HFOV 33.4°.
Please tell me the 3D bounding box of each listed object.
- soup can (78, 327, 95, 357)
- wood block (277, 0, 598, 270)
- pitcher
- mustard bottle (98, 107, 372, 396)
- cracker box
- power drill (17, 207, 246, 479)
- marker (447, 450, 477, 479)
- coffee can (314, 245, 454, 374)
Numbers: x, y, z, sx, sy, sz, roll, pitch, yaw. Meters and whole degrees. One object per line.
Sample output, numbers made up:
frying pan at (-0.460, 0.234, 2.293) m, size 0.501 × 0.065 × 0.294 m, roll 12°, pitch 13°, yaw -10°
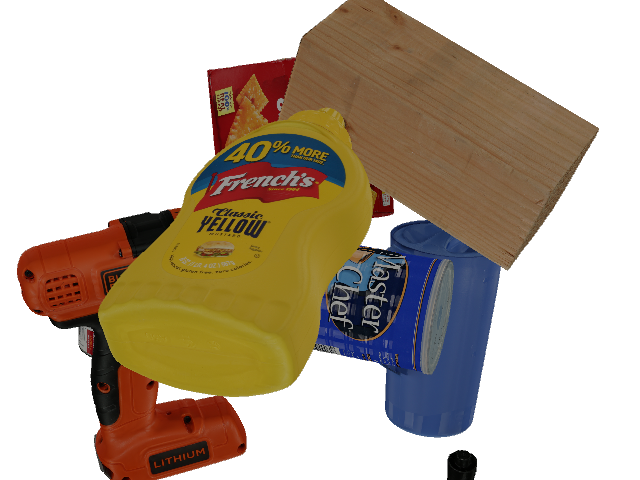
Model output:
soup can at (-0.192, 0.054, 0.999) m, size 0.068 × 0.102 × 0.068 m, roll 6°, pitch 21°, yaw -3°
wood block at (0.083, -0.084, 0.785) m, size 0.206 × 0.091 × 0.090 m, roll 34°, pitch 48°, yaw 12°
pitcher at (0.130, 0.106, 1.258) m, size 0.149 × 0.243 × 0.145 m, roll 7°, pitch 18°, yaw 10°
mustard bottle at (-0.026, -0.009, 0.537) m, size 0.096 × 0.058 × 0.191 m, roll 4°, pitch 40°, yaw 22°
cracker box at (-0.026, -0.107, 1.117) m, size 0.071 × 0.164 × 0.214 m, roll -10°, pitch 9°, yaw -41°
power drill at (-0.098, 0.067, 0.728) m, size 0.184 × 0.188 × 0.057 m, roll -12°, pitch 27°, yaw -13°
marker at (0.088, 0.182, 0.699) m, size 0.020 × 0.121 × 0.020 m, roll 1°, pitch 36°, yaw -1°
coffee can at (0.040, 0.056, 0.954) m, size 0.140 × 0.103 × 0.102 m, roll 10°, pitch 3°, yaw 15°
